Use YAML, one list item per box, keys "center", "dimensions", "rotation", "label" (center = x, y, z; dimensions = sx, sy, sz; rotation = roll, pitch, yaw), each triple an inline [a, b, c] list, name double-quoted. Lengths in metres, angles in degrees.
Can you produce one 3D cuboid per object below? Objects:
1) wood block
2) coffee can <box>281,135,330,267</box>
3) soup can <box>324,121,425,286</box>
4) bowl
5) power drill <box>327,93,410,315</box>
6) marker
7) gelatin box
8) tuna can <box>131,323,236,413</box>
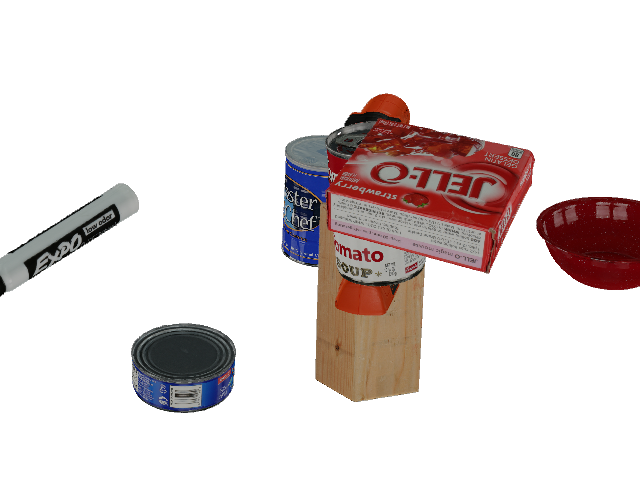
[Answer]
- center: [0.055, 0.063, 1.191]
  dimensions: [0.090, 0.206, 0.091]
  rotation: [-4, 13, -30]
  label: "wood block"
- center: [0.003, -0.051, 1.365]
  dimensions: [0.103, 0.140, 0.103]
  rotation: [3, 28, -2]
  label: "coffee can"
- center: [0.041, -0.027, 0.769]
  dimensions: [0.068, 0.102, 0.068]
  rotation: [-4, 27, 2]
  label: "soup can"
- center: [0.315, 0.008, 1.160]
  dimensions: [0.162, 0.055, 0.162]
  rotation: [-2, 27, 1]
  label: "bowl"
- center: [0.046, -0.027, 1.001]
  dimensions: [0.057, 0.188, 0.184]
  rotation: [9, 29, 14]
  label: "power drill"
- center: [-0.145, 0.005, 0.563]
  dimensions: [0.020, 0.020, 0.120]
  rotation: [0, 29, 45]
  label: "marker"
- center: [0.057, -0.026, 0.548]
  dimensions: [0.089, 0.030, 0.073]
  rotation: [15, 42, 19]
  label: "gelatin box"
- center: [-0.113, 0.105, 0.882]
  dimensions: [0.086, 0.034, 0.086]
  rotation: [4, 27, -2]
  label: "tuna can"
